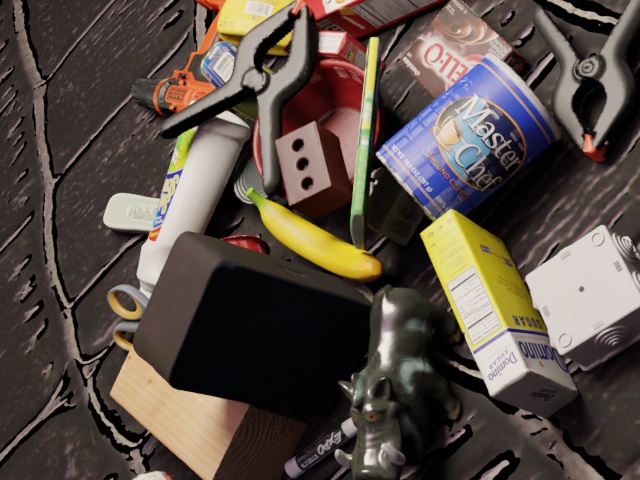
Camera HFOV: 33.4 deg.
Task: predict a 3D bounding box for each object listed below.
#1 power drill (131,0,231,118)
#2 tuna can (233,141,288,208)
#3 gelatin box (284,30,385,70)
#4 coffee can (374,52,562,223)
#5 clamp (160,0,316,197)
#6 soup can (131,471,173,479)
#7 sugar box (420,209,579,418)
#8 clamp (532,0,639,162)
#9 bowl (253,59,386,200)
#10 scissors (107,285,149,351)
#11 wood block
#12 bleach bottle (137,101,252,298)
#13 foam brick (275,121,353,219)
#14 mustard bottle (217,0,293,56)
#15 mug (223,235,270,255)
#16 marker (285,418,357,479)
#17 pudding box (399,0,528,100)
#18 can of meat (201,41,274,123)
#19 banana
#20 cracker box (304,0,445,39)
[{"bbox_3d":[-0.159,-0.244,1.382,0.185,0.057,0.187,18,87,42],"label":"power drill"},{"bbox_3d":[-0.058,-0.077,1.226,0.086,0.033,0.086,-19,59,36],"label":"tuna can"},{"bbox_3d":[0.016,-0.203,1.186,0.089,0.073,0.030,13,78,45],"label":"gelatin box"},{"bbox_3d":[0.135,-0.088,0.983,0.140,0.102,0.103,-41,48,6],"label":"coffee can"},{"bbox_3d":[-0.059,-0.157,1.148,0.165,0.036,0.210,37,92,24],"label":"clamp"},{"bbox_3d":[-0.165,0.302,1.132,0.068,0.068,0.102,-56,44,8],"label":"soup can"},{"bbox_3d":[0.154,0.063,0.925,0.048,0.093,0.176,-41,49,22],"label":"sugar box"},{"bbox_3d":[0.242,-0.156,0.979,0.120,0.039,0.171,1,72,44],"label":"clamp"},{"bbox_3d":[0.008,-0.110,1.151,0.162,0.055,0.162,-9,72,28],"label":"bowl"},{"bbox_3d":[-0.180,0.085,1.248,0.202,0.016,0.096,-17,102,39],"label":"scissors"},{"bbox_3d":[-0.123,0.179,1.131,0.206,0.090,0.090,27,91,46],"label":"wood block"},{"bbox_3d":[-0.161,-0.033,1.261,0.251,0.068,0.103,-68,24,11],"label":"bleach bottle"},{"bbox_3d":[-0.006,-0.070,1.083,0.053,0.051,0.078,-24,66,23],"label":"foam brick"},{"bbox_3d":[-0.055,-0.325,1.304,0.096,0.058,0.191,14,78,9],"label":"mustard bottle"},{"bbox_3d":[-0.094,0.061,1.164,0.117,0.093,0.081,-45,51,33],"label":"mug"},{"bbox_3d":[0.013,0.196,1.047,0.121,0.020,0.020,-40,49,23],"label":"marker"},{"bbox_3d":[0.144,-0.181,1.081,0.090,0.039,0.114,-49,46,16],"label":"pudding box"},{"bbox_3d":[-0.082,-0.181,1.248,0.057,0.102,0.084,-52,43,11],"label":"can of meat"},{"bbox_3d":[-0.001,0.006,1.112,0.198,0.069,0.037,29,87,36],"label":"banana"},{"bbox_3d":[0.084,-0.327,1.181,0.214,0.072,0.164,-17,60,38],"label":"cracker box"}]
